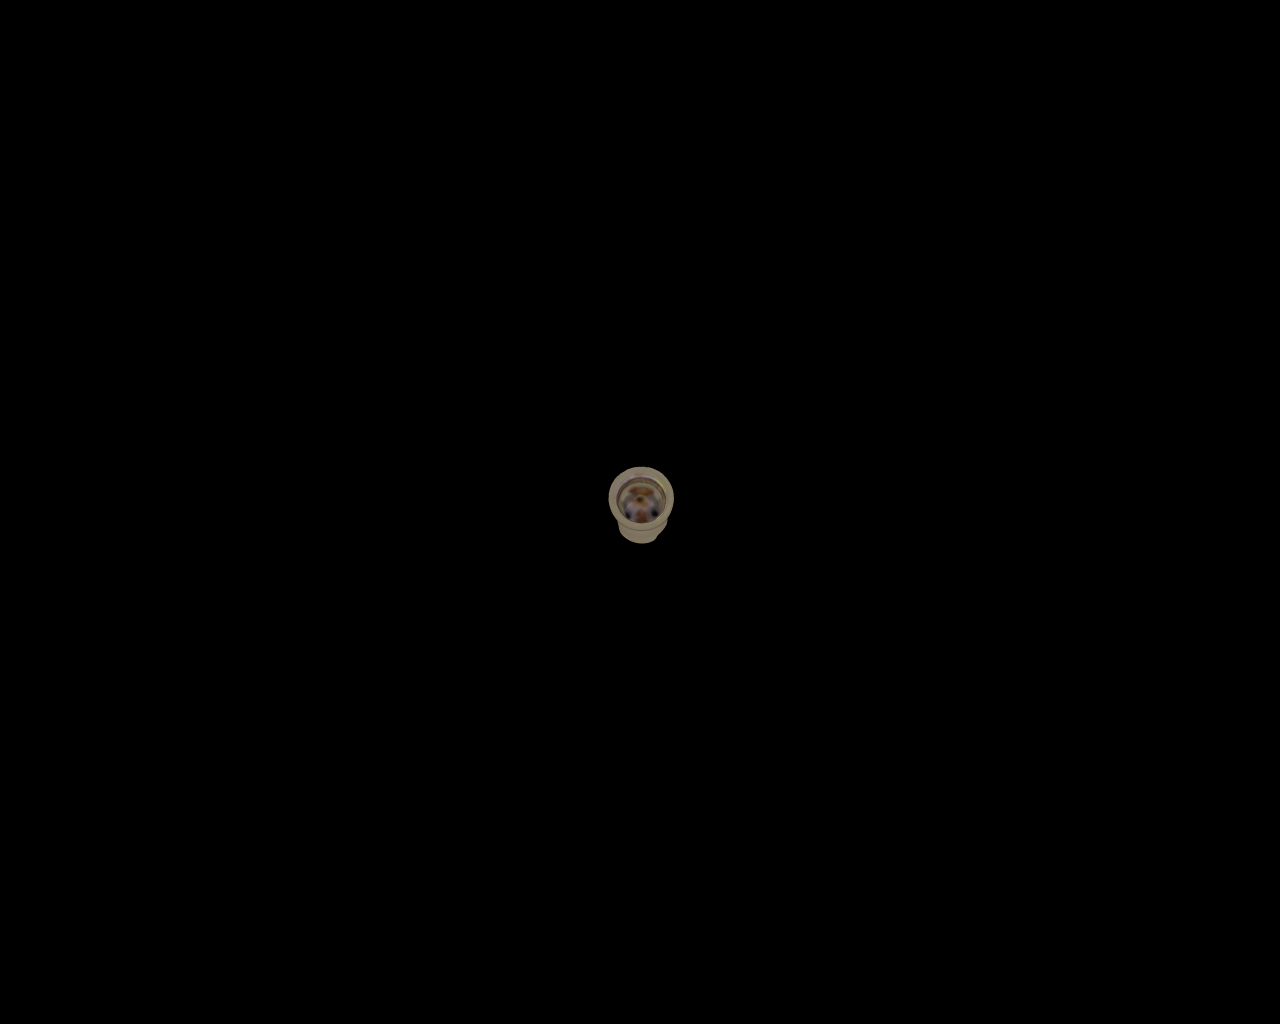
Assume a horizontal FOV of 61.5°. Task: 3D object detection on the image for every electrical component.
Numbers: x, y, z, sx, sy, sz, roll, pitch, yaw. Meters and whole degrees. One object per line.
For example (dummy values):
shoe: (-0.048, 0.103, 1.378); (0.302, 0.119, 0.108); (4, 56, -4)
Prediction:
electrical component: (0.001, -0.003, 0.650); (0.040, 0.040, 0.046); (0, -20, 0)
